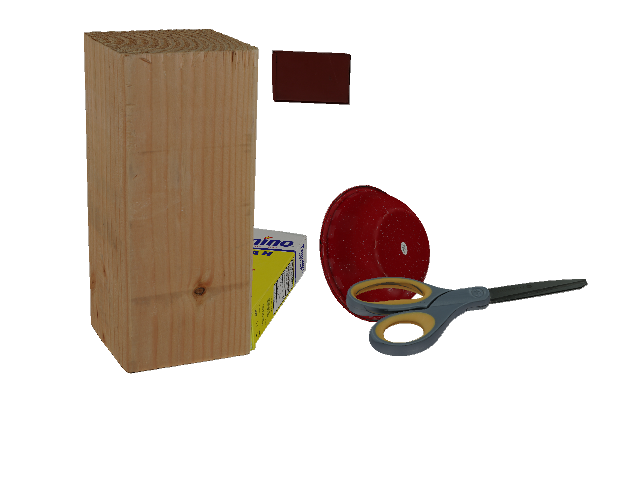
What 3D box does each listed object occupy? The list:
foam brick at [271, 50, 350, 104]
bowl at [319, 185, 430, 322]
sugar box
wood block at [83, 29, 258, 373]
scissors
[{"bbox_3d":[-0.010,-0.167,1.090,0.078,0.051,0.053,2,11,-5],"label":"foam brick"},{"bbox_3d":[0.076,0.012,1.230,0.161,0.162,0.055,0,-7,-43],"label":"bowl"},{"bbox_3d":[-0.079,0.039,0.981,0.093,0.048,0.176,7,26,12],"label":"sugar box"},{"bbox_3d":[-0.100,-0.029,0.704,0.090,0.206,0.090,-7,21,-26],"label":"wood block"},{"bbox_3d":[0.121,0.059,0.865,0.202,0.016,0.096,2,38,3],"label":"scissors"}]
